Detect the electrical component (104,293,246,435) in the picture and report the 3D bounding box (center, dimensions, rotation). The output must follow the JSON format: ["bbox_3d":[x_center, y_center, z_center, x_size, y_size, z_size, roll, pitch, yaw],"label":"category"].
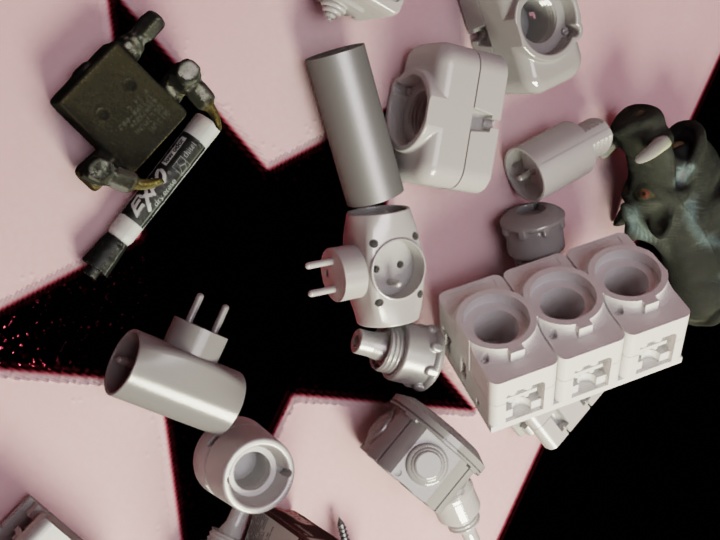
[{"bbox_3d":[-0.108,0.054,0.672,0.077,0.043,0.079,27,84,-30],"label":"electrical component"}]

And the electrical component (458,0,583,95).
[{"bbox_3d":[0.114,-0.173,0.752,0.054,0.059,0.095,-28,110,-23],"label":"electrical component"}]

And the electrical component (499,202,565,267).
[{"bbox_3d":[0.130,-0.016,0.793,0.048,0.048,0.062,-23,115,-24],"label":"electrical component"}]

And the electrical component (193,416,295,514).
[{"bbox_3d":[-0.074,0.127,0.699,0.055,0.047,0.055,-4,99,-28],"label":"electrical component"}]

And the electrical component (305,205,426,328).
[{"bbox_3d":[0.000,0.000,0.723,0.079,0.044,0.077,-11,103,-27],"label":"electrical component"}]

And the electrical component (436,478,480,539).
[{"bbox_3d":[0.073,0.178,0.796,0.035,0.035,0.061,-33,114,-21],"label":"electrical component"}]

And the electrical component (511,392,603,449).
[{"bbox_3d":[0.145,0.079,0.811,0.089,0.050,0.055,-46,116,-15],"label":"electrical component"}]

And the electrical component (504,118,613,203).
[{"bbox_3d":[0.152,-0.086,0.794,0.081,0.043,0.043,-29,110,-23],"label":"electrical component"}]

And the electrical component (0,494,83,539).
[{"bbox_3d":[-0.183,0.189,0.646,0.055,0.050,0.089,-47,116,-15],"label":"electrical component"}]

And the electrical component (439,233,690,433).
[{"bbox_3d":[0.140,0.038,0.752,0.150,0.089,0.061,-18,137,-12],"label":"electrical component"}]

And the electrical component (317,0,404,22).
[{"bbox_3d":[0.002,-0.203,0.684,0.062,0.061,0.096,23,86,-29],"label":"electrical component"}]

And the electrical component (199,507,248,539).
[{"bbox_3d":[-0.091,0.185,0.706,0.035,0.035,0.061,30,80,-29],"label":"electrical component"}]

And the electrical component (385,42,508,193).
[{"bbox_3d":[0.057,-0.104,0.733,0.059,0.054,0.095,7,94,-30],"label":"electrical component"}]

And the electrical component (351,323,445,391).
[{"bbox_3d":[0.025,0.056,0.746,0.062,0.048,0.048,16,90,-23],"label":"electrical component"}]

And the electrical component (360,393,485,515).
[{"bbox_3d":[0.043,0.127,0.746,0.051,0.080,0.080,-49,117,-8],"label":"electrical component"}]
